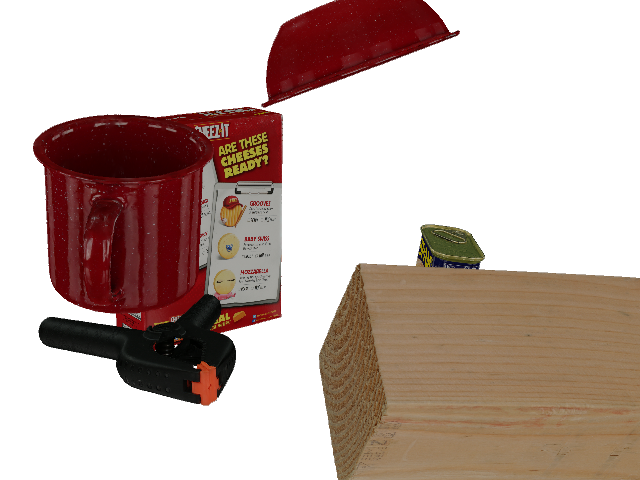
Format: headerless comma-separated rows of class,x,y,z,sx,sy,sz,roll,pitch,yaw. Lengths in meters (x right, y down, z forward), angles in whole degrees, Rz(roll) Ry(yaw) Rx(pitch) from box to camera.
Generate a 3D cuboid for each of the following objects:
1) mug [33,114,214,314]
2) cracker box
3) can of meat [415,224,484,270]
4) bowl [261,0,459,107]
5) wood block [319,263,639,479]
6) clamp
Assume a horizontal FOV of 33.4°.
mug,-0.105,-0.008,0.563,0.093,0.081,0.117,4,26,-3
cracker box,-0.120,-0.015,1.043,0.163,0.214,0.072,-12,20,-37
can of meat,0.132,0.039,1.138,0.057,0.084,0.102,7,18,-7
bowl,0.021,-0.154,0.816,0.162,0.055,0.162,-20,7,2
wood block,0.113,0.078,0.585,0.205,0.091,0.090,3,-41,-16
clamp,-0.120,0.085,0.877,0.164,0.036,0.210,-11,16,-32
